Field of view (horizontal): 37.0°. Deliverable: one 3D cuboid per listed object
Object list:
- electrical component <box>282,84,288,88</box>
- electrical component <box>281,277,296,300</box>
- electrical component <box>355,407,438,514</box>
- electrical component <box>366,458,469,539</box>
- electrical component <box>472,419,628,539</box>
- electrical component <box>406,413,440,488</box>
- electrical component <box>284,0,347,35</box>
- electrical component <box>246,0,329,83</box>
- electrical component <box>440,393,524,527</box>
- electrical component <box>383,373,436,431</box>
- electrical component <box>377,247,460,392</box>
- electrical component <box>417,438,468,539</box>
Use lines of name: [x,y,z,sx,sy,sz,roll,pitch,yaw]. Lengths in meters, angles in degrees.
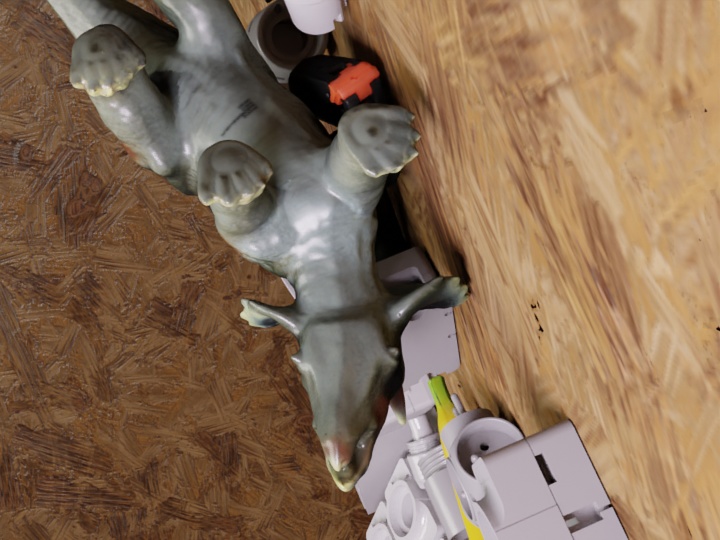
electrical component: [-0.066,-0.147,0.834,0.064,0.081,0.042,40,150,7]
electrical component: [-0.038,-0.019,0.743,0.099,0.064,0.099,51,172,10]
electrical component: [0.027,0.163,1.033,0.150,0.089,0.061,77,169,-55]
electrical component: [0.070,0.266,0.944,0.186,0.060,0.105,60,137,49]
electrical component: [0.092,0.127,0.524,0.050,0.056,0.089,90,157,-74]
electrical component: [0.061,0.157,0.943,0.043,0.043,0.062,133,116,-83]
electrical component: [-0.027,-0.162,0.615,0.046,0.040,0.040,69,176,-68]
electrical component: [-0.050,-0.160,0.745,0.047,0.055,0.055,-164,52,-77]
electrical component: [0.075,0.114,0.676,0.077,0.044,0.079,77,169,-55]
electrical component: [0.031,0.093,0.896,0.096,0.061,0.061,95,152,-77]
electrical component: [0.031,0.032,0.731,0.089,0.050,0.055,76,170,-53]
electrical component: [0.076,0.176,0.883,0.043,0.043,0.081,81,166,-64]
